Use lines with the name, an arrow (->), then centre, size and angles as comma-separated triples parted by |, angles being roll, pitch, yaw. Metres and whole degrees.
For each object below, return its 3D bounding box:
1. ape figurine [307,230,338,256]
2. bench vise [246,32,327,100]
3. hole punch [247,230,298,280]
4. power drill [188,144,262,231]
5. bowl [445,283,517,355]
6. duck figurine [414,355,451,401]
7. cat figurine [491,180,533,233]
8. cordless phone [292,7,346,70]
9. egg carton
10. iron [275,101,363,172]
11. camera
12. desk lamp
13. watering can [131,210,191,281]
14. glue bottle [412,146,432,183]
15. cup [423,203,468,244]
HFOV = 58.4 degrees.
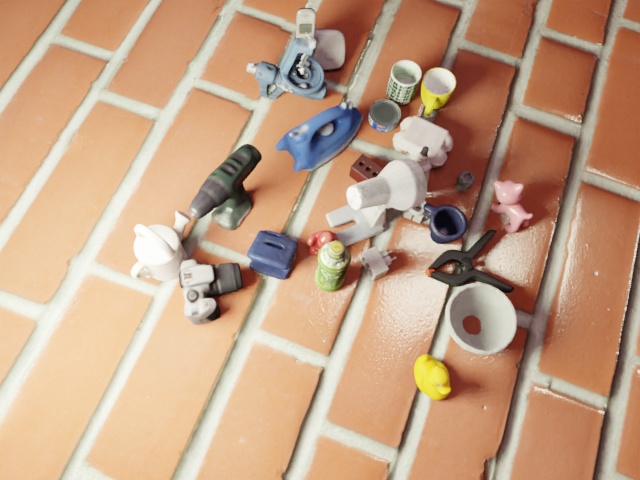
ape figurine -> 0.013, 0.005, 1.365 | 0.076, 0.092, 0.077 | -39, 76, -17
bench vise -> -0.080, -0.432, 1.458 | 0.207, 0.220, 0.121 | -10, 70, -8
hole punch -> -0.112, 0.026, 1.348 | 0.108, 0.091, 0.101 | 18, 69, 3
power drill -> -0.215, -0.106, 1.328 | 0.075, 0.208, 0.230 | 30, 70, 8
bowl -> 0.365, 0.189, 1.330 | 0.167, 0.075, 0.167 | 2, 69, -4
duck figurine -> 0.256, 0.301, 1.273 | 0.077, 0.086, 0.104 | -23, 72, -12
cat figurine -> 0.481, -0.095, 1.425 | 0.067, 0.118, 0.127 | -30, 74, -14
cordless phone -> -0.002, -0.540, 1.524 | 0.147, 0.185, 0.094 | -7, 69, -6
egg carton -> 0.270, -0.257, 1.498 | 0.150, 0.069, 0.107 | 26, 69, 6
iron -> 0.015, -0.288, 1.452 | 0.259, 0.141, 0.118 | -36, 75, -16
camera -> -0.244, 0.105, 1.303 | 0.137, 0.101, 0.143 | -10, 70, -8
desk lamp -> 0.131, -0.088, 1.345 | 0.203, 0.213, 0.118 | -23, 72, -12
watering can -> -0.358, 0.009, 1.281 | 0.101, 0.194, 0.173 | 15, 69, 2
glue bottle -> 0.243, -0.182, 1.411 | 0.037, 0.173, 0.078 | -38, 76, -16
cup -> 0.293, -0.035, 1.400 | 0.117, 0.095, 0.092 | 39, 71, 11
